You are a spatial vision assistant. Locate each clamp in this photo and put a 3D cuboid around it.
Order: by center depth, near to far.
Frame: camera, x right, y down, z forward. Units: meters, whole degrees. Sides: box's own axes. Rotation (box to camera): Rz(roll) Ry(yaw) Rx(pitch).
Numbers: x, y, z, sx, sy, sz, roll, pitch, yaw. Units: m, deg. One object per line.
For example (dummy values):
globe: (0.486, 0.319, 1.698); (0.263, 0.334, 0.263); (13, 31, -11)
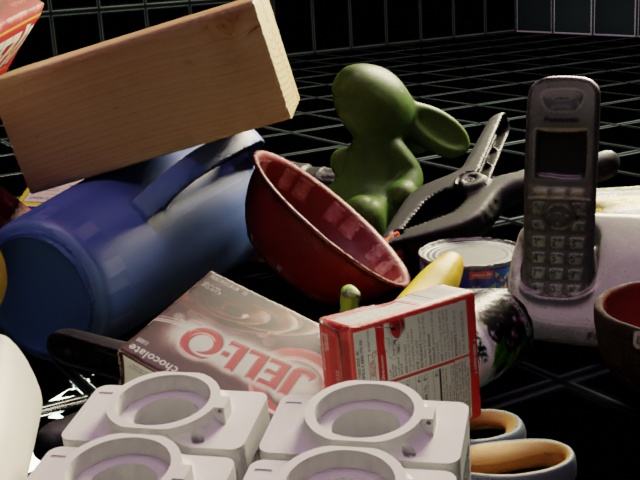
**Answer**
clamp: (-0.093, 0.084, 0.659); (0.171, 0.039, 0.120); (-5, 34, -17)
clamp: (0.147, -0.041, 0.941); (0.209, 0.036, 0.165); (-37, 32, -21)

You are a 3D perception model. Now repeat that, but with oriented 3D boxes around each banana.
banana: (0.053, 0.052, 0.712); (0.037, 0.070, 0.197); (31, 18, 18)

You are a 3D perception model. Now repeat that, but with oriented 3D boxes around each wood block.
wood block: (-0.129, -0.114, 0.813); (0.206, 0.091, 0.090); (-16, 15, 8)

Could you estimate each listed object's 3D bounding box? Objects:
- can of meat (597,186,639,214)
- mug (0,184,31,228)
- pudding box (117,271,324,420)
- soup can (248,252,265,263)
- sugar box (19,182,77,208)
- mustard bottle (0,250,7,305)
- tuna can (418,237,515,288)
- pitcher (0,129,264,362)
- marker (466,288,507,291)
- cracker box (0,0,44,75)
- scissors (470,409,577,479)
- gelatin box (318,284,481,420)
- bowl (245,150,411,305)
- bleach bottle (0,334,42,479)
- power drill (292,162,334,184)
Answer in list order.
can of meat: (0.250, -0.007, 0.909); (0.102, 0.057, 0.084); (-3, 17, 1)
mug: (-0.271, 0.011, 0.853); (0.117, 0.081, 0.093); (-49, 49, -8)
pudding box: (-0.044, 0.074, 0.609); (0.114, 0.039, 0.089); (23, 38, 21)
soup can: (-0.049, -0.012, 0.970); (0.102, 0.068, 0.068); (5, 17, 25)
sugar box: (-0.221, -0.031, 0.961); (0.093, 0.048, 0.176); (5, 53, 28)
mustard bottle: (-0.255, 0.036, 0.680); (0.096, 0.058, 0.191); (7, 48, 8)
tuna can: (0.123, 0.024, 0.861); (0.086, 0.034, 0.086); (-3, 15, 1)
pitcher: (-0.142, -0.006, 0.833); (0.145, 0.149, 0.242); (6, 21, 22)
marker: (0.128, 0.045, 0.810); (0.121, 0.020, 0.020); (0, 15, 11)
cracker box: (-0.303, -0.093, 0.801); (0.072, 0.214, 0.164); (32, 20, -10)
scissors: (0.033, 0.117, 0.571); (0.202, 0.016, 0.096); (-2, 13, 3)
gelatin box: (0.043, 0.069, 0.570); (0.089, 0.073, 0.030); (-13, 15, -32)
bowl: (-0.006, 0.001, 0.845); (0.162, 0.055, 0.162); (39, 13, -11)
bleach bottle: (-0.188, 0.128, 0.481); (0.102, 0.068, 0.251); (-21, 21, 0)
power drill: (-0.076, -0.043, 1.119); (0.185, 0.057, 0.187); (1, 13, 28)
